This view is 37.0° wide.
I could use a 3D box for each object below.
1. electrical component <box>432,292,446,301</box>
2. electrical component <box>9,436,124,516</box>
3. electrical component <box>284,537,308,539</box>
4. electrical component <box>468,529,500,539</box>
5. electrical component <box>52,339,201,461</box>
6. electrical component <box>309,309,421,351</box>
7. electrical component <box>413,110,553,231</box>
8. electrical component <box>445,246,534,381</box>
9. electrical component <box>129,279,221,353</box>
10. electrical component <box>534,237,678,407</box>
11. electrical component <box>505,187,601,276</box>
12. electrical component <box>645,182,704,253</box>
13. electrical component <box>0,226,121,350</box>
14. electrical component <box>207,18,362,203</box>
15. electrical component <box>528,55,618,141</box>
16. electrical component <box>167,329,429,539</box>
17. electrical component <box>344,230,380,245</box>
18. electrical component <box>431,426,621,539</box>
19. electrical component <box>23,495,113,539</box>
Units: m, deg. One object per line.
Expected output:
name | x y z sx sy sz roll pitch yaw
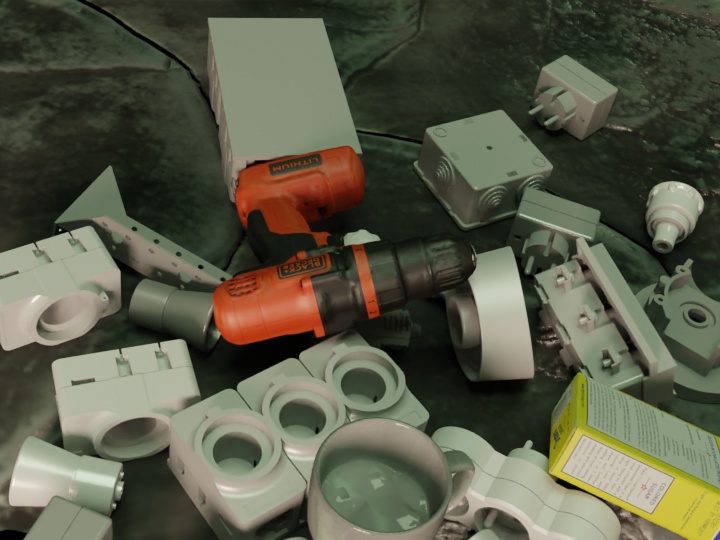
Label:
electrical component | 0.060 0.005 0.851 0.035 0.035 0.061 -21 58 -27
electrical component | -0.183 0.133 0.681 0.065 0.044 0.044 13 46 -5
electrical component | -0.065 0.204 0.629 0.095 0.053 0.059 -12 51 -21
electrical component | 0.089 0.196 0.676 0.044 0.044 0.065 -26 52 -30
electrical component | -0.155 0.089 0.719 0.089 0.050 0.055 -9 50 -18
electrical component | 0.005 0.042 0.799 0.081 0.043 0.043 6 47 -6
electrical component | 0.108 -0.090 0.938 0.100 0.048 0.099 -17 53 -25
electrical component | 0.100 0.034 0.792 0.064 0.099 0.099 -8 50 -10
electrical component | -0.135 0.031 0.785 0.065 0.044 0.044 16 47 10
electrical component | 0.182 0.047 0.814 0.063 0.078 0.121 -22 52 -1
electrical component | 0.154 -0.019 0.882 0.066 0.047 0.076 19 47 7
electrical component | 0.268 -0.042 0.930 0.048 0.048 0.062 21 54 9
electrical component | -0.222 0.015 0.774 0.089 0.050 0.055 -21 55 -27
electrical component | -0.072 -0.140 0.941 0.105 0.060 0.186 -3 48 -14
electrical component | 0.190 -0.156 1.016 0.077 0.047 0.066 -33 61 -34
electrical component | -0.040 0.111 0.714 0.150 0.061 0.089 -25 57 -29
electrical component | 0.000 0.000 0.844 0.035 0.035 0.061 7 50 -4
electrical component | 0.109 0.145 0.719 0.138 0.052 0.073 27 49 13
electrical component | -0.155 0.179 0.626 0.077 0.065 0.047 21 47 8
